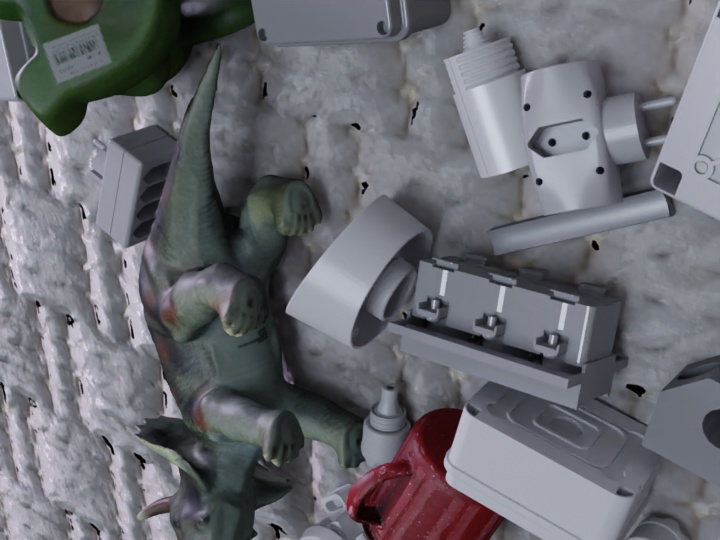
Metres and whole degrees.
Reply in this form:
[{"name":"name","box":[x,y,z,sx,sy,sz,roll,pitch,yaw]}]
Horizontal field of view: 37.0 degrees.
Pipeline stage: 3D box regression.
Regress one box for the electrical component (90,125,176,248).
[{"name":"electrical component","box":[-0.186,-0.075,0.848,0.076,0.047,0.083,37,130,22]}]

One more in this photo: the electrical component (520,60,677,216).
[{"name":"electrical component","box":[0.131,-0.073,0.574,0.079,0.043,0.077,-9,91,25]}]

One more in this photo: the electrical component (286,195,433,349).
[{"name":"electrical component","box":[0.000,0.000,0.689,0.064,0.099,0.099,33,128,17]}]

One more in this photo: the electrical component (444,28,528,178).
[{"name":"electrical component","box":[0.076,-0.098,0.613,0.043,0.043,0.081,-12,102,43]}]

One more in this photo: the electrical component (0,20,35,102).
[{"name":"electrical component","box":[-0.240,-0.188,0.801,0.056,0.109,0.108,8,114,35]}]

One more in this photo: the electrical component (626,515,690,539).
[{"name":"electrical component","box":[0.172,0.175,0.645,0.035,0.061,0.035,19,121,34]}]

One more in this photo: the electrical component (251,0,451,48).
[{"name":"electrical component","box":[-0.010,-0.176,0.641,0.113,0.057,0.078,7,114,39]}]

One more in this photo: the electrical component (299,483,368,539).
[{"name":"electrical component","box":[-0.012,0.213,0.825,0.058,0.057,0.078,-33,87,44]}]

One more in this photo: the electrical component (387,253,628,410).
[{"name":"electrical component","box":[0.090,0.032,0.643,0.121,0.079,0.063,16,104,35]}]

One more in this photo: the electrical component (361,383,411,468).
[{"name":"electrical component","box":[0.019,0.110,0.766,0.035,0.035,0.061,21,119,33]}]

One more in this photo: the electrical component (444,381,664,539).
[{"name":"electrical component","box":[0.117,0.115,0.647,0.113,0.078,0.057,27,123,23]}]

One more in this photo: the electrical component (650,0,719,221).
[{"name":"electrical component","box":[0.209,-0.069,0.502,0.109,0.056,0.108,32,128,26]}]
